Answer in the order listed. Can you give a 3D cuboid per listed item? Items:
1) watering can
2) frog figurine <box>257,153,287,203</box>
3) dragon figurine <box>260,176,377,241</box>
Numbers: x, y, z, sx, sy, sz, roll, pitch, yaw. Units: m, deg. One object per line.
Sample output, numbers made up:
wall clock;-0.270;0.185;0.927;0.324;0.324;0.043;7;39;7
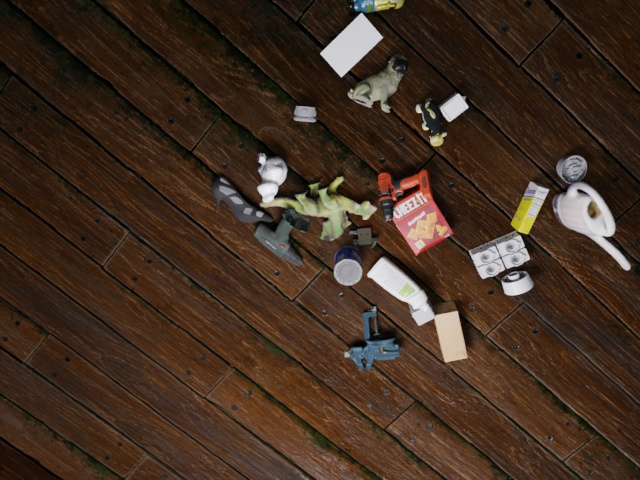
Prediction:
watering can;0.938;-0.055;1.789;0.104;0.226;0.344;-32;104;-6
frog figurine;-0.166;-0.215;1.827;0.123;0.163;0.134;-1;147;-27
dragon figurine;0.006;-0.095;1.895;0.409;0.125;0.239;-14;114;16
